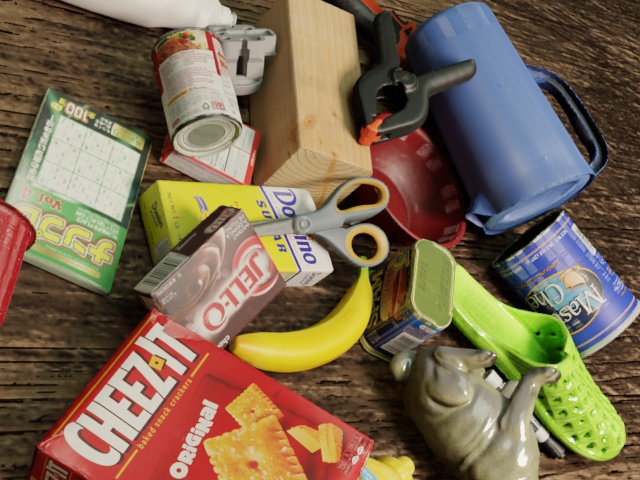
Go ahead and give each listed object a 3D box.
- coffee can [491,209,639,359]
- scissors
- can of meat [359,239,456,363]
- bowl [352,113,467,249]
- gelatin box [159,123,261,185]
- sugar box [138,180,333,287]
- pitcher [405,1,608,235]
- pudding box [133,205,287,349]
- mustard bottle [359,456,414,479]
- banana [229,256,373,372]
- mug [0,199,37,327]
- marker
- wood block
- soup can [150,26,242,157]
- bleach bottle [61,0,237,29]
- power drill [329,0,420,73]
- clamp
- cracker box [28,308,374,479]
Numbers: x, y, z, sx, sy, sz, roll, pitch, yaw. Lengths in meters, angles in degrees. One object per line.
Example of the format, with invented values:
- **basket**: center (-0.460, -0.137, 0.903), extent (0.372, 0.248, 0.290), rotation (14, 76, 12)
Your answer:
- **coffee can**: center (0.278, 0.050, 1.205), extent (0.140, 0.103, 0.102), rotation (50, 44, -1)
- **scissors**: center (-0.007, 0.001, 1.002), extent (0.201, 0.016, 0.096), rotation (-26, 101, -33)
- **can of meat**: center (0.087, 0.059, 1.058), extent (0.057, 0.084, 0.102), rotation (28, 48, -22)
- **bowl**: center (0.084, -0.053, 1.140), extent (0.161, 0.055, 0.162), rotation (29, 45, -34)
- **gelatin box**: center (-0.106, -0.090, 1.037), extent (0.089, 0.030, 0.073), rotation (26, 50, -20)
- **sugar box**: center (-0.075, -0.004, 0.995), extent (0.175, 0.048, 0.093), rotation (-1, 65, -38)
- **pitcher**: center (0.200, -0.141, 1.185), extent (0.149, 0.145, 0.243), rotation (-1, 62, -58)
- **pudding box**: center (-0.092, 0.039, 0.909), extent (0.113, 0.039, 0.090), rotation (-44, 123, -23)
- **mustard bottle**: center (0.022, 0.238, 0.905), extent (0.096, 0.058, 0.191), rotation (51, 44, 8)
- **banana**: center (-0.006, 0.084, 0.999), extent (0.197, 0.037, 0.069), rotation (-31, 88, -45)
- **mug**: center (-0.279, 0.019, 0.794), extent (0.117, 0.093, 0.081), rotation (7, 58, 1)
- **marker**: center (0.215, 0.186, 1.125), extent (0.121, 0.020, 0.020), rotation (47, 44, -4)
- **wood block**: center (-0.014, -0.144, 1.104), extent (0.090, 0.091, 0.206), rotation (16, 54, -31)
- **soup can**: center (-0.115, -0.137, 0.992), extent (0.068, 0.069, 0.102), rotation (4, 58, -37)
- **bleach bottle**: center (-0.195, -0.256, 1.053), extent (0.250, 0.068, 0.102), rotation (20, 52, -31)
- **power drill**: center (0.078, -0.280, 1.293), extent (0.187, 0.057, 0.184), rotation (48, 44, -3)
- **clamp**: center (0.091, -0.155, 1.087), extent (0.120, 0.039, 0.171), rotation (20, 57, 2)
- **cracker box**: center (-0.085, 0.170, 0.813), extent (0.214, 0.072, 0.164), rotation (31, 44, 5)
